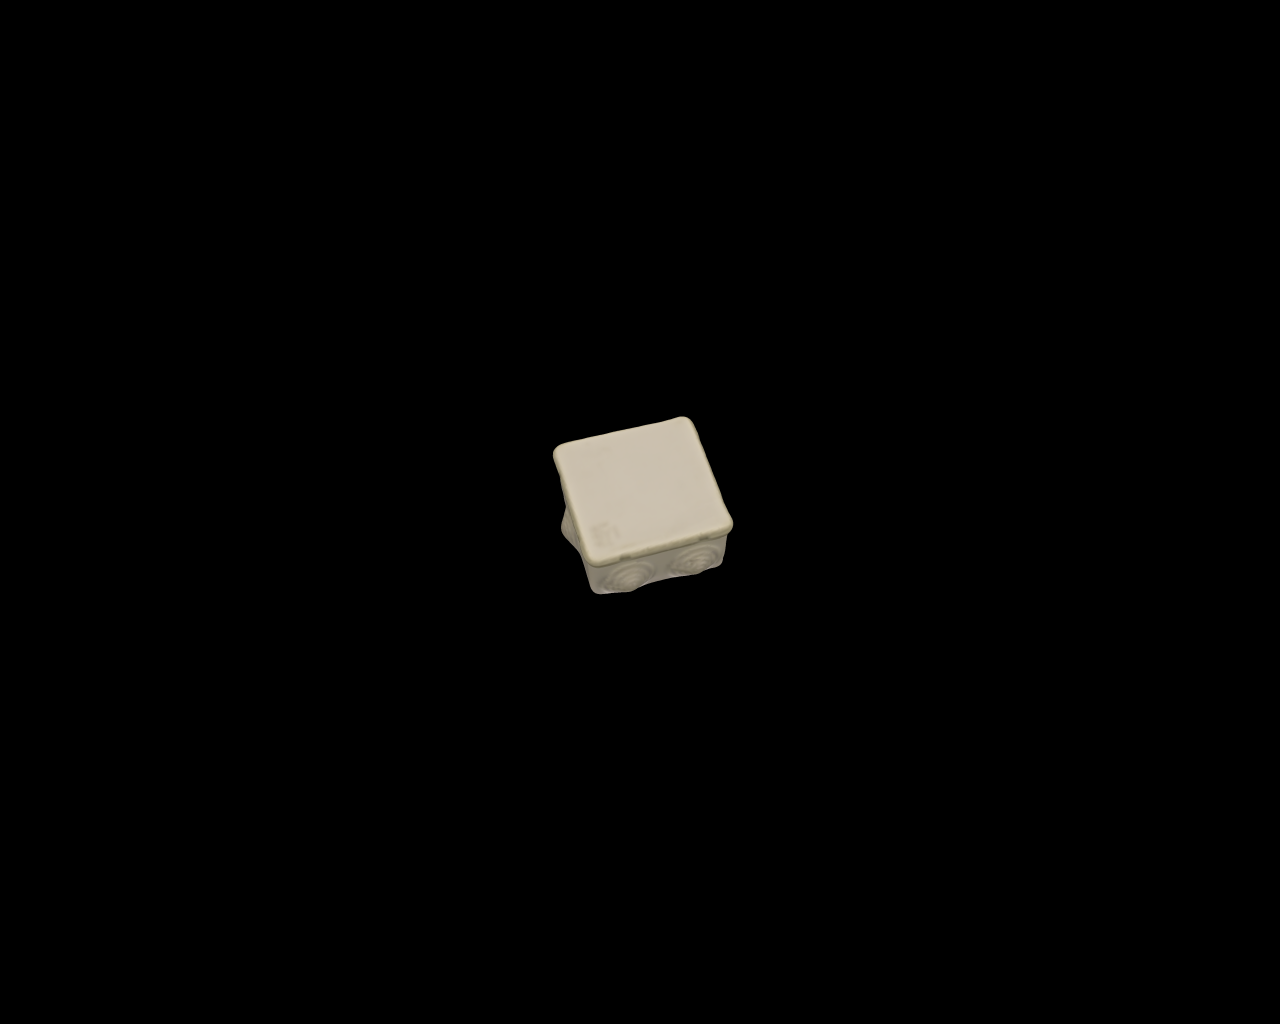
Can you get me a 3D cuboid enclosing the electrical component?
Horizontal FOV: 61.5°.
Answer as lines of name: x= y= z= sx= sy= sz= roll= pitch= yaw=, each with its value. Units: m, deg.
electrical component: x=0.001 y=-0.003 z=0.650 sx=0.100 sy=0.100 sz=0.048 roll=-14 pitch=-32 yaw=-9
